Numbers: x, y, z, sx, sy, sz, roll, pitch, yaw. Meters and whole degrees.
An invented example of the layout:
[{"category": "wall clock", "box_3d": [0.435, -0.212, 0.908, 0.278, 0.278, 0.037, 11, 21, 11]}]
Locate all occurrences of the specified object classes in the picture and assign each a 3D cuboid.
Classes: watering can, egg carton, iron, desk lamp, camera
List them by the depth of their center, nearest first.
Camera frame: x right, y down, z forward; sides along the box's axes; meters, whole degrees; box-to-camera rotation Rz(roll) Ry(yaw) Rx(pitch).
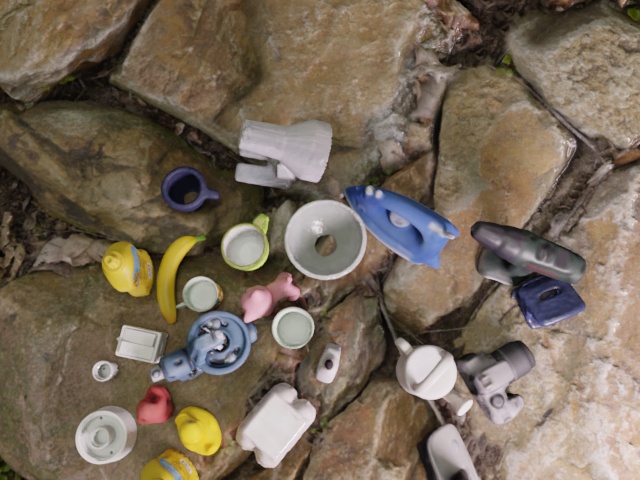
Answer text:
[{"category": "watering can", "box_3d": [0.212, 0.252, 1.077, 0.172, 0.194, 0.101, 24, 80, 4]}, {"category": "egg carton", "box_3d": [-0.087, 0.359, 1.117, 0.107, 0.069, 0.150, 39, 81, 7]}, {"category": "camera", "box_3d": [0.361, 0.269, 1.122, 0.137, 0.101, 0.143, -29, 81, -6]}, {"category": "desk lamp", "box_3d": [-0.079, -0.173, 1.146, 0.203, 0.213, 0.118, 8, 79, 1]}, {"category": "iron", "box_3d": [0.158, -0.053, 1.161, 0.258, 0.141, 0.119, 32, 81, 5]}]

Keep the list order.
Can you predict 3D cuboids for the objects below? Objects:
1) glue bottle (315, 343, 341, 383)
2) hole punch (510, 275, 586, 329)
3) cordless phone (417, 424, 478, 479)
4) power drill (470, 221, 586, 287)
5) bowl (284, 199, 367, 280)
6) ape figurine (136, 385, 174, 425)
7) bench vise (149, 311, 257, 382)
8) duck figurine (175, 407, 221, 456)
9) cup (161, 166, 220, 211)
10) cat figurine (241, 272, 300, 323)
[{"category": "glue bottle", "box_3d": [0.017, 0.235, 1.089, 0.037, 0.173, 0.078, 17, 79, 3]}, {"category": "hole punch", "box_3d": [0.459, 0.120, 1.156, 0.108, 0.091, 0.101, -23, 80, -4]}, {"category": "cordless phone", "box_3d": [0.249, 0.424, 1.049, 0.094, 0.185, 0.147, -24, 80, -5]}, {"category": "power drill", "box_3d": [0.380, 0.032, 1.113, 0.229, 0.208, 0.076, 17, 79, 3]}, {"category": "bowl", "box_3d": [0.011, 0.004, 1.183, 0.167, 0.075, 0.167, 0, 79, 0]}, {"category": "ape figurine", "box_3d": [-0.327, 0.325, 1.110, 0.076, 0.092, 0.078, 43, 82, 7]}, {"category": "bench vise", "box_3d": [-0.218, 0.216, 1.067, 0.207, 0.220, 0.121, -44, 82, -8]}, {"category": "duck figurine", "box_3d": [-0.240, 0.372, 1.105, 0.077, 0.086, 0.104, -43, 82, -8]}, {"category": "cup", "box_3d": [-0.260, -0.095, 1.190, 0.117, 0.095, 0.092, 10, 79, 2]}, {"category": "cat figurine", "box_3d": [-0.105, 0.111, 1.140, 0.128, 0.118, 0.067, -34, 81, -6]}]
